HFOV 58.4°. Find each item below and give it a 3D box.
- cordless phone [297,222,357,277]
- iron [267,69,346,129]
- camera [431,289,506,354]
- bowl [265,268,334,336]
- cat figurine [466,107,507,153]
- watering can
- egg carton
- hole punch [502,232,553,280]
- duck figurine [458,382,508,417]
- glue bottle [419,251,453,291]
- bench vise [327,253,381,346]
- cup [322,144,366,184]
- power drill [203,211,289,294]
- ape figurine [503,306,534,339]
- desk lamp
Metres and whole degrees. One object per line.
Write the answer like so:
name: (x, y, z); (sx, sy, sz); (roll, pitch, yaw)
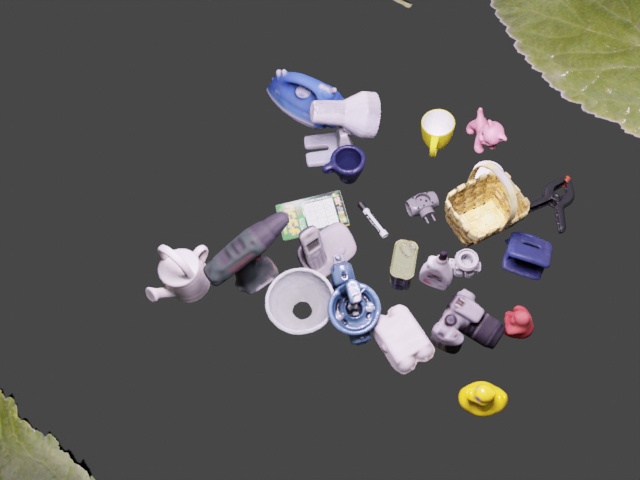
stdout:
cordless phone: (0.013, 0.005, 1.378); (0.148, 0.185, 0.094); (-38, 67, -14)
iron: (-0.051, -0.420, 1.613); (0.257, 0.141, 0.119); (26, 68, 15)
camera: (0.345, 0.199, 1.312); (0.136, 0.101, 0.143); (32, 70, 17)
bowl: (-0.045, 0.156, 1.370); (0.167, 0.075, 0.167); (-1, 64, 3)
cat figurine: (0.449, -0.297, 1.538); (0.067, 0.118, 0.127); (-15, 64, -4)
watering can: (-0.334, 0.078, 1.358); (0.100, 0.194, 0.173); (15, 66, 11)
egg carton: (0.188, 0.229, 1.323); (0.107, 0.069, 0.150); (-29, 66, -11)
hole punch: (0.504, 0.028, 1.392); (0.108, 0.091, 0.101); (18, 66, 12)
duck figurine: (0.360, 0.342, 1.250); (0.104, 0.086, 0.077); (2, 64, 5)
glue bottle: (0.277, 0.065, 1.341); (0.078, 0.173, 0.037); (18, 66, 12)
bench vise: (0.057, 0.121, 1.300); (0.121, 0.220, 0.207); (-31, 66, -11)
cup: (0.063, -0.187, 1.519); (0.118, 0.095, 0.091); (-21, 65, -7)
power drill: (-0.160, 0.042, 1.357); (0.230, 0.208, 0.075); (-35, 67, -13)
ape figurine: (0.458, 0.187, 1.316); (0.078, 0.092, 0.076); (-37, 67, -14)
desk lamp: (0.054, -0.294, 1.506); (0.203, 0.214, 0.118); (-8, 64, 0)
